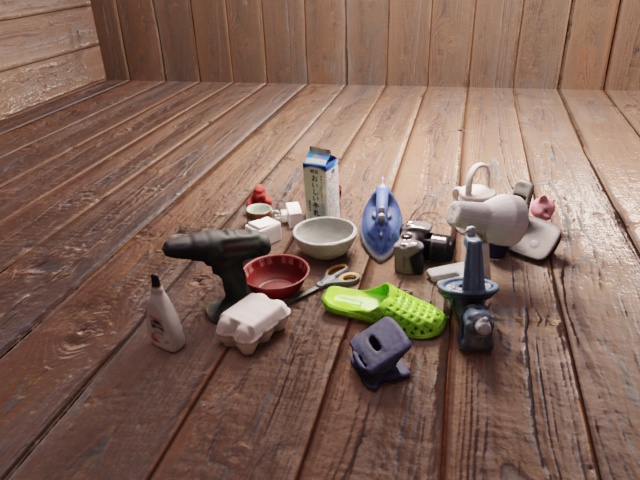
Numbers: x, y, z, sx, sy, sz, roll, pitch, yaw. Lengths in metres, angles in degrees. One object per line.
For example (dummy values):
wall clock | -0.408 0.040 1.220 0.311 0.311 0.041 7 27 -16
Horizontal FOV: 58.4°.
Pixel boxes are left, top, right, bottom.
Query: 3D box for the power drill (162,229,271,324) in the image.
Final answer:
power drill | -0.212 0.070 1.233 0.230 0.209 0.075 -17 31 -25

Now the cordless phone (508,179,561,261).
cordless phone | 0.531 -0.050 1.436 0.094 0.185 0.147 -25 36 -37

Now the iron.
iron | 0.166 -0.062 1.529 0.118 0.141 0.258 1 28 6

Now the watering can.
watering can | 0.433 -0.114 1.555 0.172 0.194 0.101 14 32 27

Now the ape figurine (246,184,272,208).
ape figurine | -0.182 -0.123 1.723 0.077 0.092 0.076 3 28 9

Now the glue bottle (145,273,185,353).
glue bottle | -0.317 0.141 1.143 0.078 0.173 0.037 13 31 26

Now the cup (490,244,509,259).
cup | 0.450 -0.007 1.456 0.091 0.095 0.118 11 31 24

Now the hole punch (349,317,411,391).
hole punch | 0.111 0.209 1.072 0.101 0.091 0.108 -11 29 -17

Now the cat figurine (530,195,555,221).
cat figurine | 0.577 -0.072 1.546 0.128 0.118 0.067 -4 28 -3

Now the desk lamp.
desk lamp | 0.362 0.002 1.317 0.203 0.214 0.117 -10 29 -14

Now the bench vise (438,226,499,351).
bench vise | 0.314 0.096 1.134 0.122 0.220 0.207 -10 29 -14

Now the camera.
camera | 0.262 0.014 1.422 0.136 0.101 0.143 8 29 19

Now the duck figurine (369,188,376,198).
duck figurine | 0.175 -0.116 1.693 0.078 0.086 0.104 -13 30 -19

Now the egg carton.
egg carton | -0.138 0.170 1.187 0.107 0.069 0.151 16 33 31

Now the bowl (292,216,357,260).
bowl | 0.014 0.005 1.484 0.167 0.075 0.167 -2 28 1
